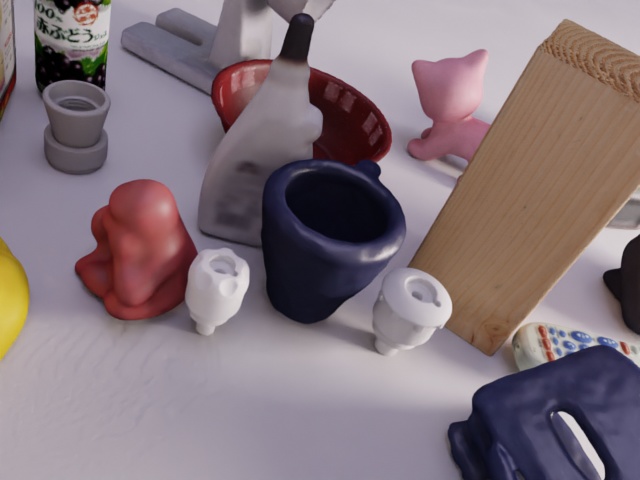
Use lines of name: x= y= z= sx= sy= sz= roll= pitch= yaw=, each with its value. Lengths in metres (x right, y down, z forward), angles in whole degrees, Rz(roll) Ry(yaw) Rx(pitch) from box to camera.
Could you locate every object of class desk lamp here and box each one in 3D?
desk lamp: x=-0.066 y=-0.241 z=0.522 sx=0.203 sy=0.213 sz=0.118 roll=28 pitch=41 yaw=6

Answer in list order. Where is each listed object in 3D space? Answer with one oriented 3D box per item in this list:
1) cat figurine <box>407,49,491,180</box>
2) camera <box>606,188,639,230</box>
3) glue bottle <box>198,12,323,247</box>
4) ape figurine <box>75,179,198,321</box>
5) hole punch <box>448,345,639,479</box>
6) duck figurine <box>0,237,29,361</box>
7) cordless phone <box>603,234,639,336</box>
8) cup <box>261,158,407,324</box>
cat figurine: x=0.143 y=-0.127 z=0.570 sx=0.127 sy=0.117 sz=0.067 roll=35 pitch=42 yaw=14
camera: x=0.337 y=-0.090 z=0.632 sx=0.143 sy=0.101 sz=0.136 roll=2 pitch=45 yaw=-22
glue bottle: x=-0.032 y=-0.068 z=0.384 sx=0.078 sy=0.173 sz=0.037 roll=13 pitch=42 yaw=-11
ape figurine: x=-0.107 y=0.001 z=0.338 sx=0.076 sy=0.092 sz=0.077 roll=9 pitch=43 yaw=-15
hole punch: x=0.142 y=0.125 z=0.321 sx=0.101 sy=0.091 sz=0.108 roll=-1 pitch=46 yaw=-25
duck figurine: x=-0.193 y=0.011 z=0.293 sx=0.078 sy=0.086 sz=0.104 roll=0 pitch=46 yaw=-25
cordless phone: x=0.344 y=0.005 z=0.469 sx=0.148 sy=0.185 sz=0.094 roll=3 pitch=44 yaw=-21
cup: x=0.004 y=0.001 z=0.386 sx=0.091 sy=0.095 sz=0.118 roll=28 pitch=41 yaw=6
